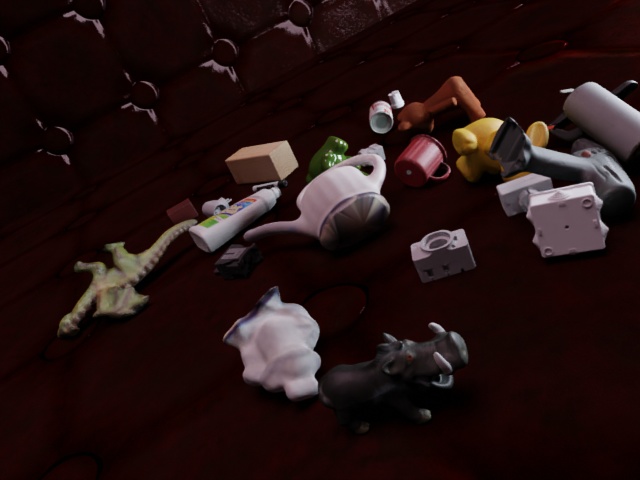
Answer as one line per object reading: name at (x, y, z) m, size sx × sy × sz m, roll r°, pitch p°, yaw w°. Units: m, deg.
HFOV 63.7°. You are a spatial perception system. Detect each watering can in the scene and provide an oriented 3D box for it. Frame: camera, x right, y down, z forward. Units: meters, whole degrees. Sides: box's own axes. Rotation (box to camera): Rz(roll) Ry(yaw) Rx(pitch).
watering can at (0.003, -0.054, 1.078) m, size 0.347 × 0.102 × 0.229 m, roll -36°, pitch 36°, yaw 2°

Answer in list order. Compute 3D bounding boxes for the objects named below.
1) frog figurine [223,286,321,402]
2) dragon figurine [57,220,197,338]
frog figurine at (-0.051, 0.171, 0.775) m, size 0.139 × 0.120 × 0.161 m, roll -33°, pitch 62°, yaw -31°
dragon figurine at (-0.466, 0.105, 1.263) m, size 0.411 × 0.119 × 0.247 m, roll -31°, pitch 44°, yaw -4°
